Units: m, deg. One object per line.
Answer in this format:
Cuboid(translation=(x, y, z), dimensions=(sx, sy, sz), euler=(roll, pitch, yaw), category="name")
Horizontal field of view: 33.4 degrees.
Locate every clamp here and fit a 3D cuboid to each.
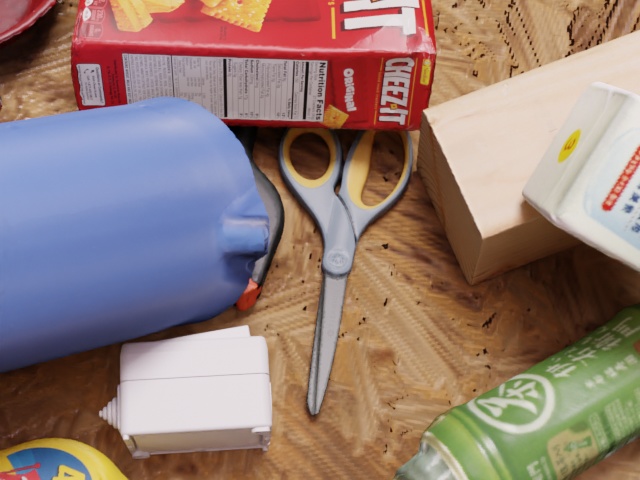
Cuboid(translation=(-0.062, -0.041, 0.670), dimensions=(0.120, 0.039, 0.171), euler=(-26, 71, -9), category="clamp")

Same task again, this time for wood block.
Cuboid(translation=(0.172, -0.060, 0.651), dimensions=(0.206, 0.091, 0.090), euler=(-21, 71, -4), category="wood block")

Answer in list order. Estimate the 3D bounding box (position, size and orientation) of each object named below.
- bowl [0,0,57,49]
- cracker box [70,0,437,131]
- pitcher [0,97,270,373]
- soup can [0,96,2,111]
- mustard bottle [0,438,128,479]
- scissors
Cuboid(translation=(-0.238, -0.176, 0.701), dimensions=(0.162, 0.055, 0.162), euler=(1, 68, -3), category="bowl")
Cuboid(translation=(-0.040, -0.151, 0.674), dimensions=(0.213, 0.072, 0.164), euler=(1, 51, -2), category="cracker box")
Cuboid(translation=(-0.157, 0.001, 0.533), dimensions=(0.145, 0.149, 0.242), euler=(56, 33, 12), category="pitcher")
Cuboid(translation=(-0.240, -0.052, 0.645), dimensions=(0.068, 0.068, 0.102), euler=(12, 67, 1), category="soup can")
Cuboid(translation=(-0.160, 0.156, 0.573), dimensions=(0.191, 0.058, 0.096), euler=(0, 63, -4), category="mustard bottle")
Cuboid(translation=(-0.004, 0.001, 0.667), dimensions=(0.096, 0.016, 0.201), euler=(23, 68, 7), category="scissors")
